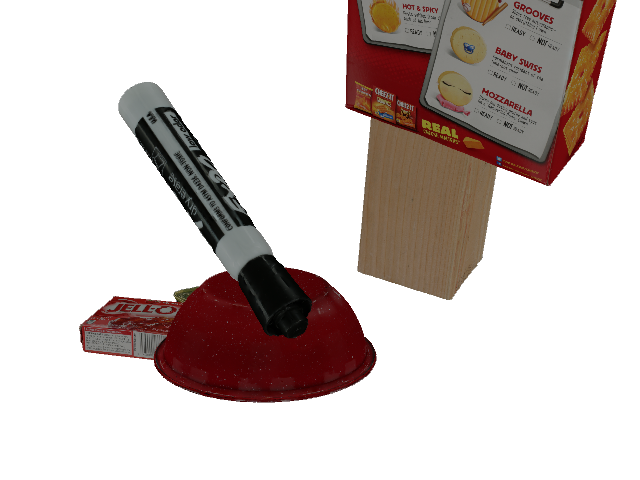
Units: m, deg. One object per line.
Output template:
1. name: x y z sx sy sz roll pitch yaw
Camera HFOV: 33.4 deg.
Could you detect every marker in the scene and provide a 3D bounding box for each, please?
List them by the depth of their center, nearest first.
1. marker: -0.039 -0.012 0.382 0.020 0.020 0.121 0 44 -46

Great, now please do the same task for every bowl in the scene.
1. bowl: -0.039 0.058 0.766 0.162 0.055 0.162 1 16 0

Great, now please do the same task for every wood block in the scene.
1. wood block: 0.096 -0.067 0.901 0.091 0.206 0.090 17 33 22

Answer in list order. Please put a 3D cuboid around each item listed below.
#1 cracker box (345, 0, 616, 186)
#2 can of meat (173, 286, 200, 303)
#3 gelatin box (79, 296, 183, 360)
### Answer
1. cracker box: 0.103 -0.160 0.690 0.164 0.214 0.072 25 48 23
2. can of meat: -0.115 0.097 1.218 0.101 0.084 0.058 -10 19 -35
3. gelatin box: -0.161 0.078 0.961 0.089 0.030 0.073 5 18 13
